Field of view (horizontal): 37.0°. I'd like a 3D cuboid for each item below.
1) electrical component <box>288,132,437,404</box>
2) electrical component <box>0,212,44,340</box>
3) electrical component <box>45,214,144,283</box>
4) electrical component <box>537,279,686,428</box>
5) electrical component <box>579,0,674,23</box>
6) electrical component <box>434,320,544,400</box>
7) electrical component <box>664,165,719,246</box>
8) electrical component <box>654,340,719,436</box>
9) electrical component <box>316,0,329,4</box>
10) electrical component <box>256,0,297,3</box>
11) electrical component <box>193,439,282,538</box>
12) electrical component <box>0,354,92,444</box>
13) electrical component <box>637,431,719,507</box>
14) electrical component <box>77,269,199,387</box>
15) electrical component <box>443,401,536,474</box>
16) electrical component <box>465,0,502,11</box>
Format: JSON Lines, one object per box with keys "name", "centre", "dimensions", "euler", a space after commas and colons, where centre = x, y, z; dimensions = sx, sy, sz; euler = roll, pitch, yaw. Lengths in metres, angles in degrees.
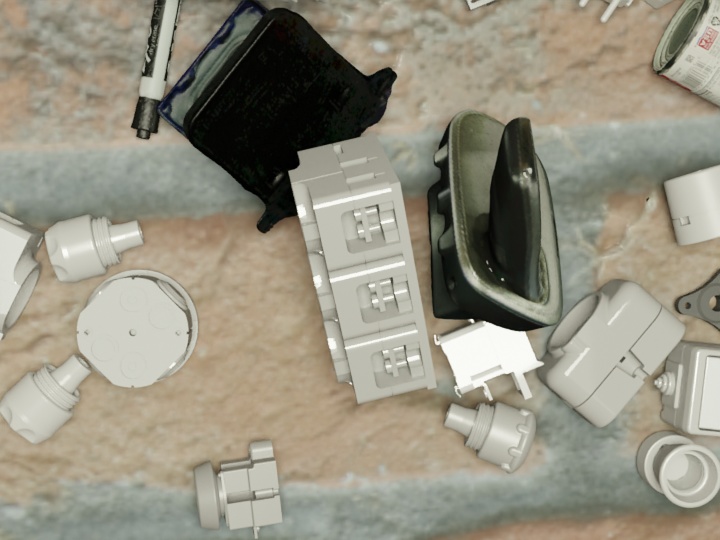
{"name": "electrical component", "centre": [0.000, 0.000, 0.702], "dimensions": [0.062, 0.089, 0.150], "euler": [-13, 118, -3]}
{"name": "electrical component", "centre": [-0.254, 0.007, 0.728], "dimensions": [0.056, 0.050, 0.089], "euler": [26, 91, -5]}
{"name": "electrical component", "centre": [-0.180, -0.018, 0.737], "dimensions": [0.062, 0.043, 0.043], "euler": [-16, 94, -5]}
{"name": "electrical component", "centre": [0.174, 0.055, 0.762], "dimensions": [0.059, 0.054, 0.095], "euler": [40, 89, -5]}
{"name": "electrical component", "centre": [0.183, -0.210, 0.753], "dimensions": [0.083, 0.047, 0.075], "euler": [34, 90, -5]}
{"name": "electrical component", "centre": [0.090, 0.056, 0.759], "dimensions": [0.064, 0.042, 0.081], "euler": [-22, 89, 1]}
{"name": "electrical component", "centre": [0.247, -0.047, 0.763], "dimensions": [0.055, 0.055, 0.047], "euler": [-17, 91, -3]}
{"name": "electrical component", "centre": [0.260, 0.086, 0.766], "dimensions": [0.096, 0.061, 0.061], "euler": [6, 92, -5]}
{"name": "electrical component", "centre": [-0.015, -0.244, 0.714], "dimensions": [0.079, 0.063, 0.121], "euler": [40, 101, 25]}
{"name": "electrical component", "centre": [-0.111, -0.226, 0.686], "dimensions": [0.150, 0.062, 0.089], "euler": [11, 92, 29]}
{"name": "electrical component", "centre": [-0.086, 0.155, 0.752], "dimensions": [0.055, 0.048, 0.066], "euler": [-7, 94, -11]}
{"name": "electrical component", "centre": [-0.213, 0.085, 0.739], "dimensions": [0.062, 0.043, 0.043], "euler": [-44, 95, -2]}
{"name": "electrical component", "centre": [0.227, 0.141, 0.770], "dimensions": [0.045, 0.055, 0.045], "euler": [0, 93, -4]}
{"name": "electrical component", "centre": [-0.153, 0.040, 0.738], "dimensions": [0.080, 0.051, 0.080], "euler": [0, 93, -4]}
{"name": "electrical component", "centre": [0.091, 0.113, 0.764], "dimensions": [0.062, 0.048, 0.048], "euler": [20, 91, 3]}
{"name": "electrical component", "centre": [0.091, -0.252, 0.736], "dimensions": [0.079, 0.063, 0.121], "euler": [-23, 94, -3]}
